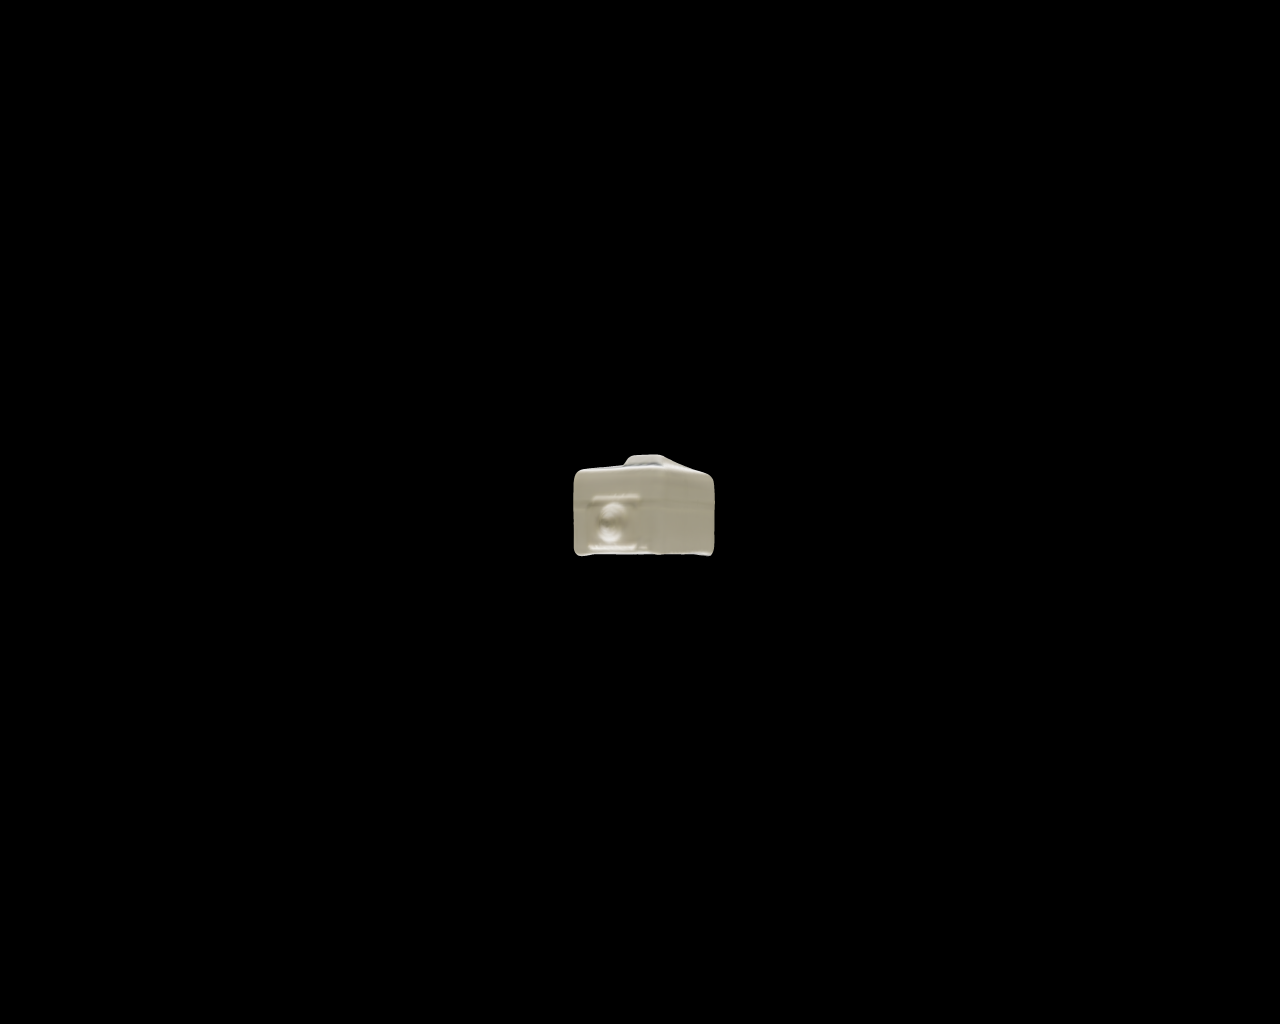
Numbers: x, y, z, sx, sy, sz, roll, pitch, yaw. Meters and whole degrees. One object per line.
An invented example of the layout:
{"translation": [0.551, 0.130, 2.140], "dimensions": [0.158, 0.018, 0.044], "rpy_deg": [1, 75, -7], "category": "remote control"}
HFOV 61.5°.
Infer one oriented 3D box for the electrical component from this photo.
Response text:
{"translation": [0.001, -0.003, 0.650], "dimensions": [0.062, 0.061, 0.096], "rpy_deg": [-1, -2, 28], "category": "electrical component"}
